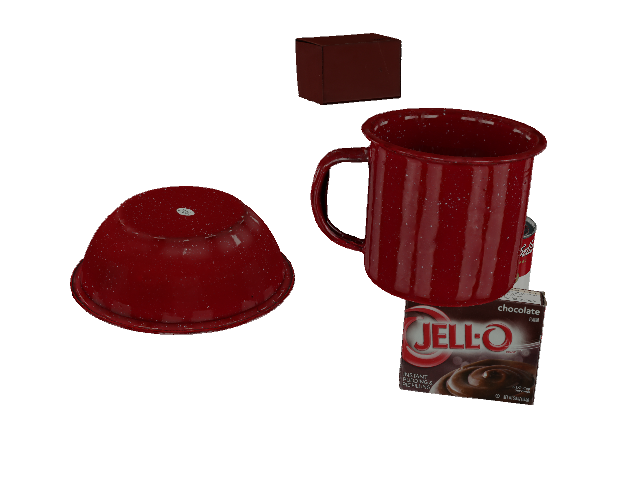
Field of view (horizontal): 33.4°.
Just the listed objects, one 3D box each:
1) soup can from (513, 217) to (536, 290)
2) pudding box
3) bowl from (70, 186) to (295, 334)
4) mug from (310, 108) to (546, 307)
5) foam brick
[{"bbox_3d":[0.206,0.026,1.213,0.068,0.102,0.068,1,27,0],"label":"soup can"},{"bbox_3d":[0.123,0.081,0.873,0.113,0.090,0.039,5,21,7],"label":"pudding box"},{"bbox_3d":[-0.098,0.004,0.762,0.162,0.055,0.162,2,26,-1],"label":"bowl"},{"bbox_3d":[0.053,-0.018,0.552,0.117,0.081,0.093,3,22,0],"label":"mug"},{"bbox_3d":[0.024,-0.147,0.913,0.078,0.051,0.053,-8,20,-24],"label":"foam brick"}]
